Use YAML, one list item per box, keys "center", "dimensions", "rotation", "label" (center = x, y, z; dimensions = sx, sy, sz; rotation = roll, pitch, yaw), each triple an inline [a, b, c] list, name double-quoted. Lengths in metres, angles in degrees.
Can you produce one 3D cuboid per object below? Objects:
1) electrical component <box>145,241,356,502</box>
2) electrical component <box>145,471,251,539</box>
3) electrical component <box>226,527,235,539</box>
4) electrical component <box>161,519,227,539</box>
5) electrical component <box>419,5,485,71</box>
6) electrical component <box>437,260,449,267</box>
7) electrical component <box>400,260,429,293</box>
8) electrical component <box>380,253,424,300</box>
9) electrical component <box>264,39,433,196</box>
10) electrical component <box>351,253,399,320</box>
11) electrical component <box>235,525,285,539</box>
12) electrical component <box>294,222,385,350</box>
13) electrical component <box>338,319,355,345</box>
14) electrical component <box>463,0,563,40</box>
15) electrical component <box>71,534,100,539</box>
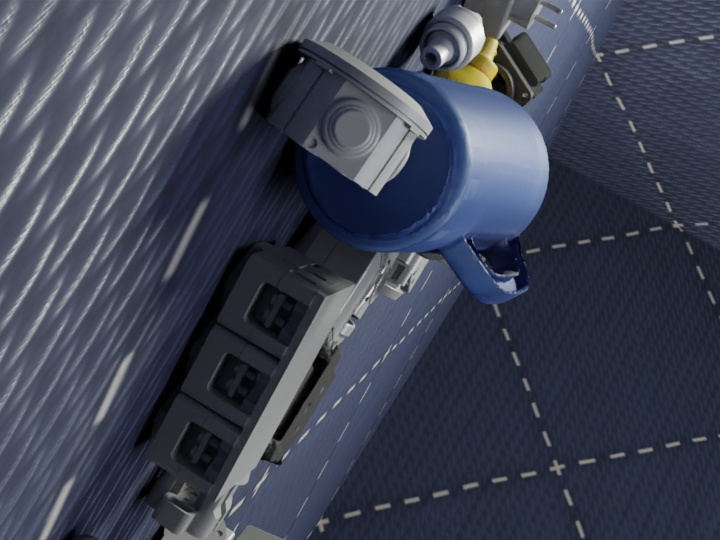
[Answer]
- center: [-0.073, 0.062, 0.703]
  dimensions: [0.150, 0.062, 0.089]
  rotation: [-61, 172, 10]
  label: "electrical component"
- center: [-0.116, 0.155, 0.791]
  dimensions: [0.057, 0.058, 0.078]
  rotation: [-58, 172, 8]
  label: "electrical component"
- center: [-0.148, 0.260, 0.994]
  dimensions: [0.083, 0.047, 0.076]
  rotation: [-64, 171, 25]
  label: "electrical component"
- center: [-0.158, 0.247, 0.872]
  dimensions: [0.138, 0.052, 0.073]
  rotation: [-54, 170, -34]
  label: "electrical component"
- center: [0.065, -0.169, 0.801]
  dimensions: [0.062, 0.043, 0.043]
  rotation: [-49, 166, -47]
  label: "electrical component"
- center: [0.104, -0.050, 1.315]
  dimensions: [0.075, 0.083, 0.047]
  rotation: [-61, 172, 4]
  label: "electrical component"
- center: [0.059, -0.028, 1.241]
  dimensions: [0.099, 0.048, 0.099]
  rotation: [-58, 172, -14]
  label: "electrical component"
- center: [0.029, -0.006, 1.094]
  dimensions: [0.057, 0.058, 0.078]
  rotation: [-59, -172, 4]
  label: "electrical component"
- center: [-0.007, -0.079, 0.555]
  dimensions: [0.051, 0.080, 0.080]
  rotation: [-55, 172, 4]
  label: "electrical component"
- center: [0.000, 0.000, 0.994]
  dimensions: [0.077, 0.044, 0.079]
  rotation: [-59, 172, -8]
  label: "electrical component"
- center: [-0.084, 0.286, 0.957]
  dimensions: [0.099, 0.100, 0.048]
  rotation: [-49, 153, -54]
  label: "electrical component"
- center: [-0.029, 0.010, 0.792]
  dimensions: [0.096, 0.061, 0.061]
  rotation: [-57, 172, -16]
  label: "electrical component"
- center: [-0.033, 0.060, 1.027]
  dimensions: [0.046, 0.040, 0.040]
  rotation: [-55, 173, 7]
  label: "electrical component"
- center: [0.131, -0.224, 0.887]
  dimensions: [0.047, 0.077, 0.065]
  rotation: [-56, 171, -26]
  label: "electrical component"
- center: [-0.169, 0.209, 0.665]
  dimensions: [0.059, 0.054, 0.095]
  rotation: [-53, 169, -42]
  label: "electrical component"
